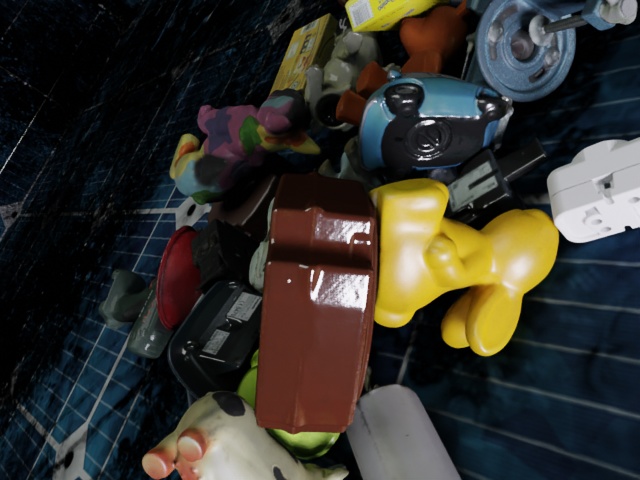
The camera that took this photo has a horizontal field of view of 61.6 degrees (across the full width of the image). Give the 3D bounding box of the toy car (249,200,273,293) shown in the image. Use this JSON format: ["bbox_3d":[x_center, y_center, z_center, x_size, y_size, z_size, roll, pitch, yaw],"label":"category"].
[{"bbox_3d":[-0.045,-0.013,0.746,0.073,0.056,0.202,-25,37,35],"label":"toy car"}]

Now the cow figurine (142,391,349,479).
[{"bbox_3d":[-0.051,0.221,0.493,0.085,0.195,0.127,-39,5,29],"label":"cow figurine"}]

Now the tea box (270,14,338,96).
[{"bbox_3d":[-0.017,-0.297,0.939,0.098,0.068,0.169,-4,61,47],"label":"tea box"}]

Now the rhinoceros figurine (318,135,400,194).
[{"bbox_3d":[0.058,-0.064,0.637,0.073,0.112,0.190,-42,22,44],"label":"rhinoceros figurine"}]

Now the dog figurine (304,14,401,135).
[{"bbox_3d":[0.036,-0.263,0.849,0.172,0.121,0.191,-38,26,17],"label":"dog figurine"}]

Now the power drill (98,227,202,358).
[{"bbox_3d":[-0.295,0.089,0.951,0.207,0.086,0.232,-1,64,39],"label":"power drill"}]

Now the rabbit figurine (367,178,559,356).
[{"bbox_3d":[0.131,0.019,0.479,0.122,0.173,0.162,132,133,-81],"label":"rabbit figurine"}]

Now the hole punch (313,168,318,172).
[{"bbox_3d":[-0.001,-0.002,0.664,0.092,0.115,0.142,-28,43,43],"label":"hole punch"}]

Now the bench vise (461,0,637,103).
[{"bbox_3d":[0.235,-0.240,0.559,0.223,0.129,0.241,-62,19,3],"label":"bench vise"}]

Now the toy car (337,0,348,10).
[{"bbox_3d":[0.069,-0.409,0.913,0.053,0.089,0.202,-47,39,4],"label":"toy car"}]

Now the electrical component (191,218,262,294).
[{"bbox_3d":[-0.121,0.034,0.761,0.058,0.114,0.134,-39,41,17],"label":"electrical component"}]

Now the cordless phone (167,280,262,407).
[{"bbox_3d":[-0.118,0.157,0.676,0.089,0.184,0.146,18,41,12],"label":"cordless phone"}]

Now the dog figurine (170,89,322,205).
[{"bbox_3d":[-0.105,-0.135,0.795,0.219,0.108,0.191,10,69,44],"label":"dog figurine"}]

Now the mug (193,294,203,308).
[{"bbox_3d":[-0.159,0.128,0.766,0.107,0.081,0.110,-50,12,13],"label":"mug"}]

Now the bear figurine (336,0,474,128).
[{"bbox_3d":[0.118,-0.232,0.694,0.120,0.132,0.196,160,130,-72],"label":"bear figurine"}]

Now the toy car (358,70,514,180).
[{"bbox_3d":[0.116,-0.137,0.581,0.162,0.109,0.103,-6,49,-3],"label":"toy car"}]

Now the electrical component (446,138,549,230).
[{"bbox_3d":[0.180,-0.054,0.552,0.119,0.047,0.075,-34,42,25],"label":"electrical component"}]

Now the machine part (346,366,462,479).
[{"bbox_3d":[0.079,0.207,0.439,0.079,0.079,0.243,-45,38,14],"label":"machine part"}]

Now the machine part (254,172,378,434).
[{"bbox_3d":[-0.004,0.050,0.481,0.201,0.087,0.201,-90,4,-72],"label":"machine part"}]

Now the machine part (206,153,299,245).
[{"bbox_3d":[-0.115,-0.072,0.885,0.179,0.056,0.179,-27,46,32],"label":"machine part"}]
